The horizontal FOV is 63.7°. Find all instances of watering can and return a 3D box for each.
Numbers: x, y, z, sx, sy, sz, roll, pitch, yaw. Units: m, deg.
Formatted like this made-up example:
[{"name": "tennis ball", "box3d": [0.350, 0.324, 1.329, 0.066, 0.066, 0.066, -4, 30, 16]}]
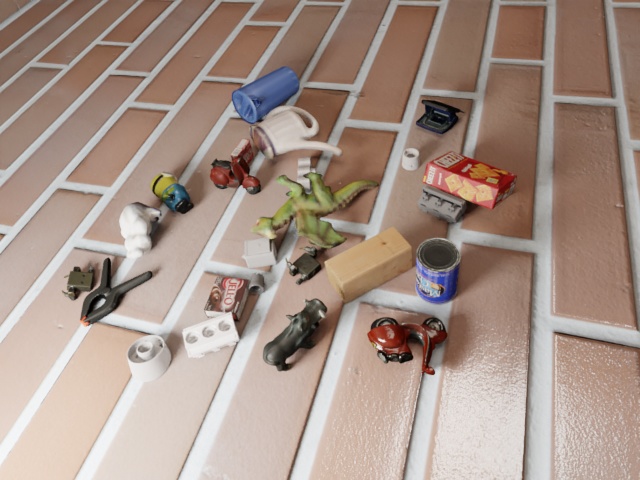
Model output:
[{"name": "watering can", "box3d": [-0.095, -0.339, 1.702, 0.226, 0.101, 0.354, -29, 51, -15]}]

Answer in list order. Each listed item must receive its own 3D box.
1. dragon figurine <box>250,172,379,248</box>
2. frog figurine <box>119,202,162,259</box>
[{"name": "dragon figurine", "box3d": [0.004, -0.073, 1.459, 0.411, 0.119, 0.248, -6, 56, -13]}, {"name": "frog figurine", "box3d": [-0.536, -0.025, 1.495, 0.136, 0.121, 0.163, -12, 48, 45]}]
